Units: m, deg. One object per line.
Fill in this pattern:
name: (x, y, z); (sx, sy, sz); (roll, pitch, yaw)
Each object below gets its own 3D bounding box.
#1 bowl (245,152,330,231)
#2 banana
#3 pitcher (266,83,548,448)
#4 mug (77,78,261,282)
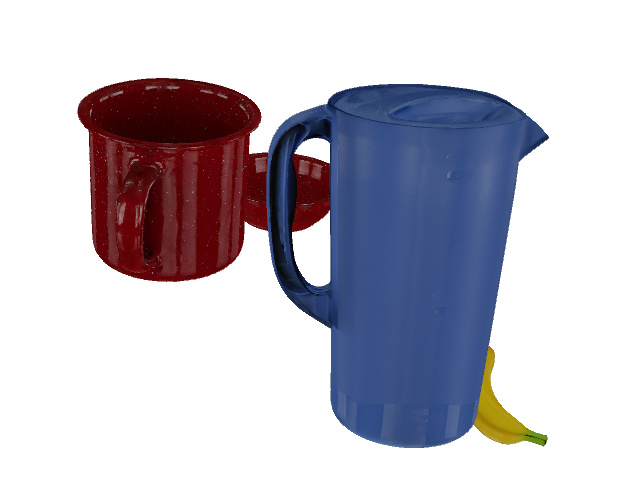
bowl: (-0.049, -0.053, 1.299); (0.162, 0.055, 0.162); (4, 26, -2)
banana: (0.192, 0.178, 1.222); (0.069, 0.037, 0.198); (10, 24, -15)
pitcher: (0.055, 0.016, 0.745); (0.149, 0.243, 0.144); (17, 24, 35)
mug: (-0.081, -0.026, 0.551); (0.093, 0.081, 0.117); (7, 28, 4)
